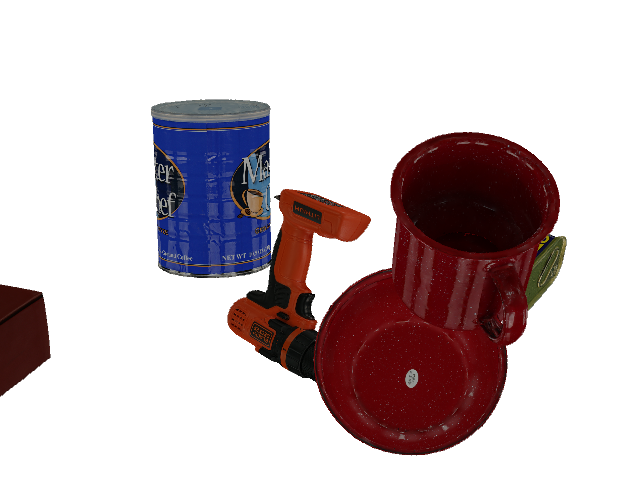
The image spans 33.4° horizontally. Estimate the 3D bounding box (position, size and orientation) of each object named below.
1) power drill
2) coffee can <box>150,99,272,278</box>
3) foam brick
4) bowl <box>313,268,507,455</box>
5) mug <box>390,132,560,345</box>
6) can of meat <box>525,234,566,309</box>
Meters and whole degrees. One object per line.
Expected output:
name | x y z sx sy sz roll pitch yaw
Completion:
power drill | -0.011 0.050 1.151 0.185 0.188 0.057 25 11 38
coffee can | -0.094 -0.048 0.935 0.103 0.140 0.103 0 14 0
foam brick | -0.228 0.070 0.718 0.053 0.051 0.078 9 28 24
bowl | 0.072 0.104 0.866 0.162 0.162 0.055 0 7 5
mug | 0.088 0.008 0.607 0.093 0.117 0.081 -15 -37 -13
can of meat | 0.171 0.021 1.013 0.084 0.057 0.101 26 46 27
